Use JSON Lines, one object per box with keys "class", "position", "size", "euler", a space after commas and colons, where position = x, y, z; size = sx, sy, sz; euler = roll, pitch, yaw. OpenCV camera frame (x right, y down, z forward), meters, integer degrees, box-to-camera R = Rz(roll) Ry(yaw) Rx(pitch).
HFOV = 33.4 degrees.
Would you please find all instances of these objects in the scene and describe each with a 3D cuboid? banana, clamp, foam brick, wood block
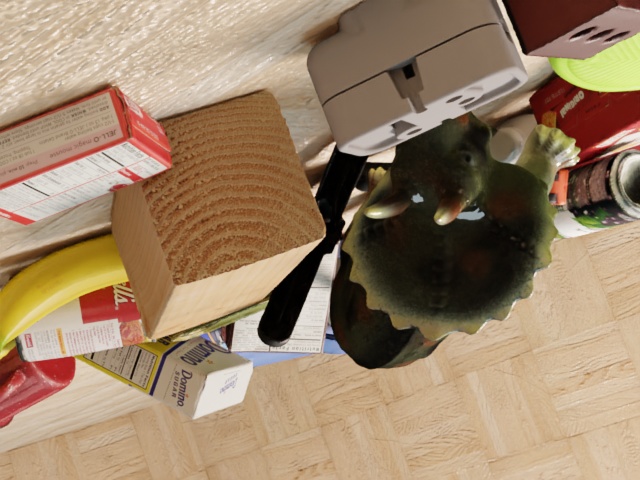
{"class": "banana", "position": [-0.159, 0.029, 0.771], "size": [0.197, 0.070, 0.037], "euler": [-25, 160, -19]}
{"class": "clamp", "position": [-0.005, 0.001, 0.830], "size": [0.036, 0.164, 0.210], "euler": [24, 178, 0]}
{"class": "foam brick", "position": [0.129, -0.123, 0.528], "size": [0.053, 0.051, 0.078], "euler": [-26, 170, 36]}
{"class": "wood block", "position": [-0.072, -0.006, 0.666], "size": [0.090, 0.091, 0.206], "euler": [-18, 171, -16]}
{"class": "clamp", "position": [0.113, -0.049, 0.863], "size": [0.120, 0.039, 0.172], "euler": [-13, -167, -43]}

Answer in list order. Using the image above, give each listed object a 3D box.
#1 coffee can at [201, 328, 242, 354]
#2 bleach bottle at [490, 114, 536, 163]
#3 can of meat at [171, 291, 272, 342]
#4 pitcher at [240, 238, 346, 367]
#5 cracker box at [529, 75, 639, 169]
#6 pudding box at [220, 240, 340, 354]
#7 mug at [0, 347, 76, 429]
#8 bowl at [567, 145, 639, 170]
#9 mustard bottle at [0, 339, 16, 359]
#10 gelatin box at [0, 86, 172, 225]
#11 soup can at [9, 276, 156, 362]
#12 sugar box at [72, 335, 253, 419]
{"class": "coffee can", "position": [-0.078, 0.055, 1.018], "size": [0.140, 0.103, 0.103], "euler": [-20, 172, -9]}
{"class": "bleach bottle", "position": [0.233, -0.090, 0.989], "size": [0.103, 0.068, 0.250], "euler": [-32, 164, 36]}
{"class": "can of meat", "position": [-0.086, 0.027, 0.874], "size": [0.102, 0.084, 0.057], "euler": [-22, 172, 10]}
{"class": "pitcher", "position": [-0.017, 0.077, 1.207], "size": [0.242, 0.145, 0.149], "euler": [-12, 168, -32]}
{"class": "cracker box", "position": [0.292, -0.132, 0.811], "size": [0.213, 0.072, 0.164], "euler": [-17, 172, -20]}
{"class": "pudding box", "position": [-0.036, 0.045, 0.949], "size": [0.090, 0.113, 0.039], "euler": [3, -161, -20]}
{"class": "mug", "position": [-0.276, 0.116, 0.947], "size": [0.082, 0.093, 0.117], "euler": [-28, -166, 16]}
{"class": "bowl", "position": [0.274, -0.070, 0.940], "size": [0.161, 0.055, 0.162], "euler": [-28, 140, -26]}
{"class": "mustard bottle", "position": [-0.325, 0.101, 0.863], "size": [0.096, 0.058, 0.192], "euler": [-12, 168, -42]}
{"class": "gelatin box", "position": [-0.124, -0.040, 0.525], "size": [0.089, 0.030, 0.073], "euler": [-21, 171, 5]}
{"class": "soup can", "position": [-0.181, 0.053, 0.817], "size": [0.102, 0.068, 0.068], "euler": [-8, 170, -10]}
{"class": "sugar box", "position": [-0.153, 0.091, 0.912], "size": [0.176, 0.048, 0.093], "euler": [20, -172, 20]}
